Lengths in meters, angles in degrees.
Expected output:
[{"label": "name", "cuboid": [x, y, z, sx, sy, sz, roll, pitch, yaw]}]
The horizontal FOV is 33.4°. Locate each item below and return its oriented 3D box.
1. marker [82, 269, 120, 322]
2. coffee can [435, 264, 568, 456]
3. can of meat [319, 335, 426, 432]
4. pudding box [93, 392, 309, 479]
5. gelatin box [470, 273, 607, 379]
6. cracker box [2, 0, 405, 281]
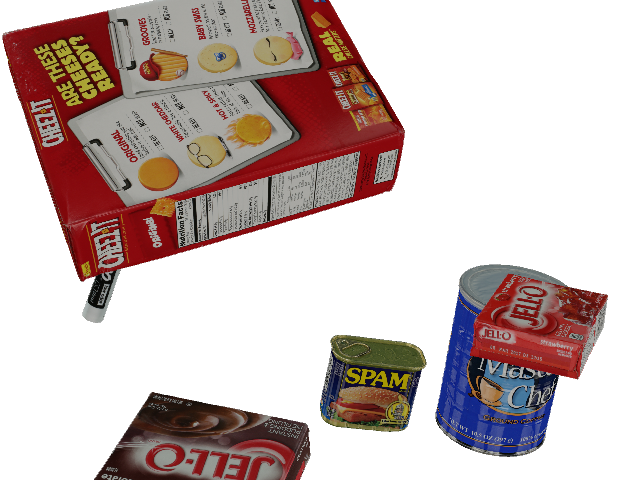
[{"label": "marker", "cuboid": [-0.176, 0.016, 0.910, 0.020, 0.121, 0.020, 20, 21, -9]}, {"label": "coffee can", "cuboid": [0.164, 0.106, 0.955, 0.103, 0.140, 0.103, 6, 23, -3]}, {"label": "can of meat", "cuboid": [0.054, 0.155, 1.145, 0.102, 0.084, 0.057, 8, 21, -9]}, {"label": "pudding box", "cuboid": [-0.072, 0.145, 0.668, 0.113, 0.039, 0.090, 7, 31, 14]}, {"label": "gelatin box", "cuboid": [0.150, 0.056, 0.727, 0.073, 0.030, 0.089, 12, 24, 22]}, {"label": "cracker box", "cuboid": [-0.076, -0.080, 0.689, 0.213, 0.164, 0.072, -17, -33, -14]}]
